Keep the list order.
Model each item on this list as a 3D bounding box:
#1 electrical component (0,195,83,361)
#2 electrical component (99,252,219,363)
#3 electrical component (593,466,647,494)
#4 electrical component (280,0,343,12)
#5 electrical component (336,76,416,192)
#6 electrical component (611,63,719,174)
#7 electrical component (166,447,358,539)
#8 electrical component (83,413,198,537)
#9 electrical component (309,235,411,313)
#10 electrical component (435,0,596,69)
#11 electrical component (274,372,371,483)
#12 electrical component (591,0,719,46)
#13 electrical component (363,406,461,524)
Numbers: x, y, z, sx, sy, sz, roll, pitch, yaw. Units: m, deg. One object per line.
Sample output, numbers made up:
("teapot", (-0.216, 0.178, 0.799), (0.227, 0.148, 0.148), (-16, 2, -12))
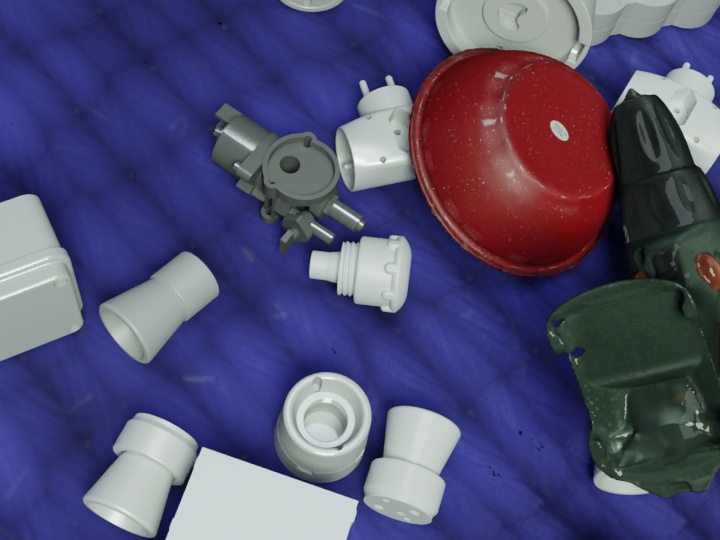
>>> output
("electrical component", (-0.221, 0.015, 0.613), (0.113, 0.078, 0.057), (-22, 66, -17))
("electrical component", (-0.118, 0.019, 0.646), (0.044, 0.044, 0.065), (42, 61, 12))
("electrical component", (0.161, 0.097, 0.648), (0.044, 0.044, 0.065), (7, 59, -5))
("electrical component", (-0.034, -0.220, 0.767), (0.055, 0.055, 0.047), (4, 60, -6))
("electrical component", (0.021, -0.096, 0.719), (0.077, 0.043, 0.079), (-12, 67, -13))
("electrical component", (0.224, -0.114, 0.756), (0.077, 0.043, 0.079), (31, 64, 8))
("electrical component", (-0.068, 0.183, 0.561), (0.089, 0.061, 0.150), (19, 63, 1))
("electrical component", (-0.121, 0.113, 0.597), (0.045, 0.045, 0.055), (24, 63, 4))
("electrical component", (0.000, 0.000, 0.670), (0.062, 0.048, 0.048), (7, 63, 3))
("electrical component", (0.112, -0.188, 0.744), (0.108, 0.108, 0.060), (20, 57, 2))
("electrical component", (-0.021, 0.090, 0.621), (0.055, 0.047, 0.055), (3, 64, -6))
("electrical component", (0.210, -0.212, 0.785), (0.138, 0.073, 0.052), (-12, 67, -13))
("electrical component", (0.030, 0.112, 0.619), (0.045, 0.045, 0.055), (19, 64, 2))
